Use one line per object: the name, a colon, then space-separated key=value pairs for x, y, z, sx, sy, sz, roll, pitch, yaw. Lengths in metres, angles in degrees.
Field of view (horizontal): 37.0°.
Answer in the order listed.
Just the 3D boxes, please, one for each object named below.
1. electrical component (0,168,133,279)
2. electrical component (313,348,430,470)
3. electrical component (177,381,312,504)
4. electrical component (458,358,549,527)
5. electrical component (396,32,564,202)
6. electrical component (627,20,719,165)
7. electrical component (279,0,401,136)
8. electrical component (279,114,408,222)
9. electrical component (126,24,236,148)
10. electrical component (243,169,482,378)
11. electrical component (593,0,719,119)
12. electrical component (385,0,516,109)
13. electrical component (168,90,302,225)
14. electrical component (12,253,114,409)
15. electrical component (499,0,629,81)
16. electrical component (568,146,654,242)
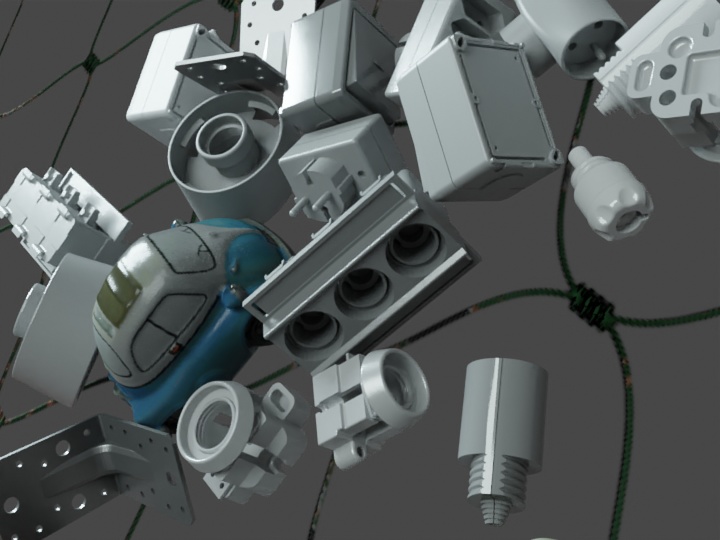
electrical component: x=-0.245 y=-0.035 z=0.883 sx=0.078 sy=0.063 sz=0.121 roll=-55 pitch=44 yaw=2
electrical component: x=0.007 y=0.075 z=0.619 sx=0.055 sy=0.048 sz=0.066 roll=-32 pitch=49 yaw=34
electrical component: x=-0.075 y=0.102 z=0.665 sx=0.078 sy=0.057 sz=0.058 roll=-54 pitch=44 yaw=3
electrical component: x=0.073 y=0.091 z=0.553 sx=0.043 sy=0.043 sz=0.081 roll=-10 pitch=61 yaw=37
electrical component: x=0.064 y=-0.090 z=0.624 sx=0.061 sy=0.062 sz=0.096 roll=-31 pitch=69 yaw=47
electrical component: x=0.185 y=-0.088 z=0.546 sx=0.078 sy=0.057 sz=0.058 roll=-1 pitch=66 yaw=40
electrical component: x=-0.009 y=-0.138 z=0.737 sx=0.061 sy=0.062 sz=0.096 roll=-15 pitch=58 yaw=35
electrical component: x=-0.019 y=-0.056 z=0.688 sx=0.066 sy=0.047 sz=0.076 roll=-10 pitch=28 yaw=37
electrical component: x=-0.136 y=-0.147 z=0.853 sx=0.061 sy=0.062 sz=0.096 roll=0 pitch=67 yaw=41
electrical component: x=0.000 y=0.000 z=0.650 sx=0.121 sy=0.079 sz=0.063 roll=-40 pitch=26 yaw=17
electrical component: x=0.162 y=-0.116 z=0.591 sx=0.081 sy=0.043 sz=0.043 roll=-43 pitch=46 yaw=14
electrical component: x=0.048 y=-0.139 z=0.701 sx=0.076 sy=0.047 sz=0.083 roll=9 pitch=73 yaw=59
electrical component: x=-0.089 y=-0.079 z=0.785 sx=0.099 sy=0.064 sz=0.099 roll=-10 pitch=58 yaw=16
electrical component: x=-0.215 y=0.039 z=0.781 sx=0.108 sy=0.060 sz=0.108 roll=-157 pitch=90 yaw=-81
electrical component: x=0.112 y=-0.143 z=0.650 sx=0.079 sy=0.043 sz=0.077 roll=-39 pitch=47 yaw=18
electrical component: x=0.132 y=-0.045 z=0.585 sx=0.035 sy=0.035 sz=0.061 roll=-41 pitch=44 yaw=16
